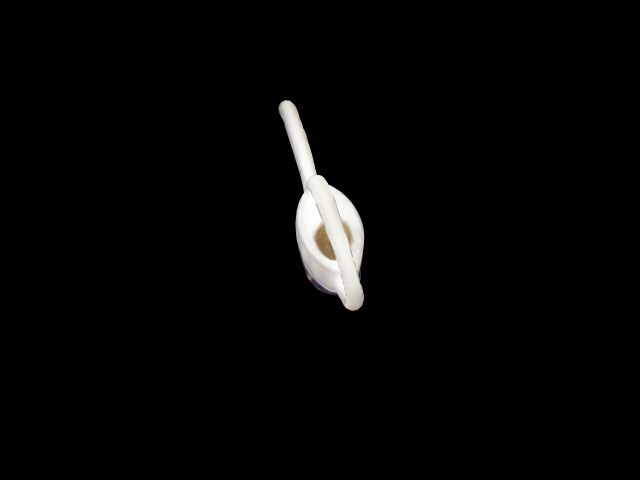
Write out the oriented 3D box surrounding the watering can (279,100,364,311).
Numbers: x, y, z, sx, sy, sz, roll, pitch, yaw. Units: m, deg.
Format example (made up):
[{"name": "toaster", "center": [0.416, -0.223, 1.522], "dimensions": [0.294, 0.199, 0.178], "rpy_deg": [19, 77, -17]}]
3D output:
[{"name": "watering can", "center": [0.003, -0.043, 0.850], "dimensions": [0.104, 0.353, 0.220], "rpy_deg": [-17, -21, -6]}]
